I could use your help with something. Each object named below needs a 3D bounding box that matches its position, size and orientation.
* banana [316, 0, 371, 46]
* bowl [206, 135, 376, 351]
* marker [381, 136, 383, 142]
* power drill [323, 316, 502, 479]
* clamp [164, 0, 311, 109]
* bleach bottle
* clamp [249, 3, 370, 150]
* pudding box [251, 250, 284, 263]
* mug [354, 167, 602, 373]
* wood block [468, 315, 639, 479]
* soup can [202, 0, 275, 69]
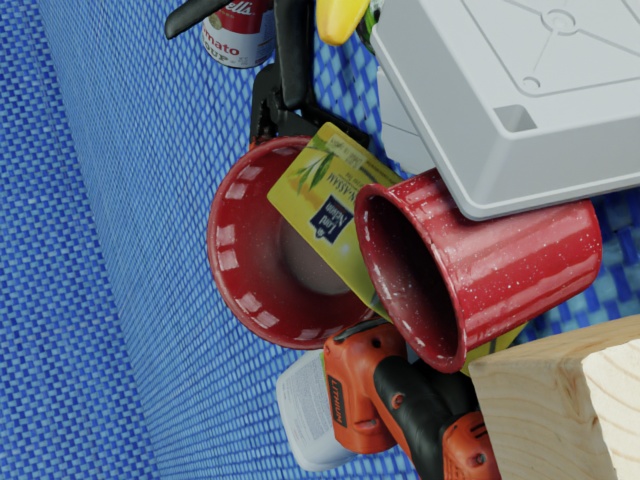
[{"bbox_3d":[0.011,-0.206,0.565,0.037,0.069,0.198,21,129,49],"label":"banana"},{"bbox_3d":[-0.005,0.001,0.814,0.162,0.055,0.162,2,95,27],"label":"bowl"},{"bbox_3d":[0.052,-0.116,0.690,0.020,0.020,0.121,-124,27,-48],"label":"marker"},{"bbox_3d":[0.070,0.147,0.663,0.188,0.057,0.184,44,146,52],"label":"power drill"},{"bbox_3d":[-0.044,-0.192,0.775,0.039,0.120,0.172,-67,-4,-67],"label":"clamp"},{"bbox_3d":[0.030,0.123,0.867,0.251,0.068,0.102,132,121,-66],"label":"bleach bottle"},{"bbox_3d":[-0.024,-0.125,0.887,0.210,0.036,0.164,152,105,-68],"label":"clamp"},{"bbox_3d":[-0.034,-0.003,0.919,0.114,0.090,0.039,-129,33,-55],"label":"pudding box"},{"bbox_3d":[0.068,-0.001,0.499,0.117,0.081,0.093,35,145,60],"label":"mug"},{"bbox_3d":[0.127,0.077,0.408,0.206,0.090,0.091,101,154,-83],"label":"wood block"},{"bbox_3d":[-0.064,-0.201,0.903,0.102,0.068,0.068,109,143,-61],"label":"soup can"}]
